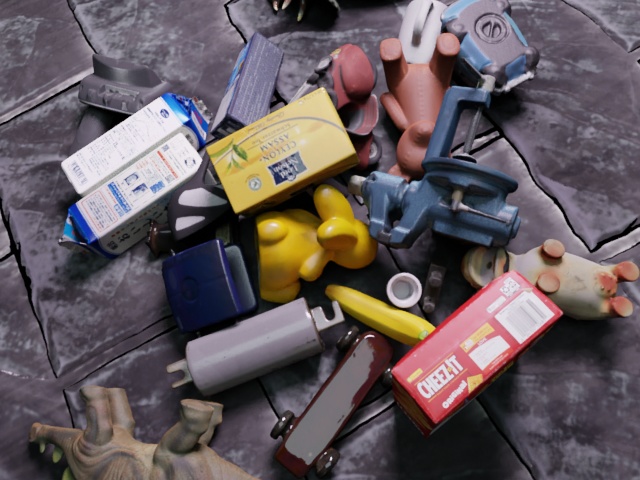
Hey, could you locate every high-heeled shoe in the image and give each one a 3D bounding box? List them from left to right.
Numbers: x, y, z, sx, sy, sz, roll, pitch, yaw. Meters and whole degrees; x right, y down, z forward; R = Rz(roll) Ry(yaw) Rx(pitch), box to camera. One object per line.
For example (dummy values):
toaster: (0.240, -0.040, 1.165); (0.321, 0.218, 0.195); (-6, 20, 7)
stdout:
high-heeled shoe: (-0.088, -0.044, 0.770); (0.249, 0.086, 0.145); (13, 77, -4)

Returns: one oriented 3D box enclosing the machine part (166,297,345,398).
machine part: (-0.084, 0.141, 0.706); (0.243, 0.079, 0.079); (-20, 67, -2)

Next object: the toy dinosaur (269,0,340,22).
toy dinosaur: (0.101, -0.486, 0.922); (0.405, 0.131, 0.192); (-6, 79, 1)

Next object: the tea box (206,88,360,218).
tea box: (-0.046, -0.108, 0.689); (0.170, 0.068, 0.098); (-27, 83, 6)

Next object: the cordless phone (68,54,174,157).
cordless phone: (-0.339, -0.199, 0.889); (0.147, 0.088, 0.184); (17, 82, 13)

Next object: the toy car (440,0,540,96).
toy car: (0.251, -0.285, 0.820); (0.109, 0.103, 0.161); (-32, 81, -9)

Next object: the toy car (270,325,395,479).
toy car: (0.022, 0.202, 0.679); (0.089, 0.053, 0.202); (37, 73, 8)

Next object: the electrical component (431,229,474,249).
electrical component: (0.217, -0.029, 0.751); (0.102, 0.045, 0.078); (28, 73, 22)

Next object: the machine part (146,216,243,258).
machine part: (-0.188, -0.011, 0.803); (0.139, 0.039, 0.084); (-9, 76, 0)

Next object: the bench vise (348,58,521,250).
bench vise: (0.155, -0.096, 0.684); (0.224, 0.128, 0.240); (17, 89, 33)

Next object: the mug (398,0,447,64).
mug: (0.161, -0.316, 0.849); (0.081, 0.109, 0.107); (19, 84, 8)

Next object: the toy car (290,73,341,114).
toy car: (-0.022, -0.193, 0.839); (0.073, 0.056, 0.202); (42, 76, -8)

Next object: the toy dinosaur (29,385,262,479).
toy dinosaur: (-0.173, 0.291, 0.647); (0.472, 0.105, 0.198); (4, 76, 19)

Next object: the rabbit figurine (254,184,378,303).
rabbit figurine: (-0.001, -0.002, 0.728); (0.173, 0.162, 0.122); (2, 54, -11)

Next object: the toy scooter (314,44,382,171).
toy scooter: (0.030, -0.187, 0.769); (0.075, 0.135, 0.183); (-1, 101, 44)

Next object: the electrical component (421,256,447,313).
electrical component: (0.151, 0.058, 0.715); (0.021, 0.094, 0.063); (14, 108, 9)

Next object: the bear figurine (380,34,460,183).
bear figurine: (0.146, -0.181, 0.782); (0.120, 0.131, 0.196); (-1, 62, 9)

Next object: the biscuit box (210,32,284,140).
biscuit box: (-0.109, -0.232, 0.835); (0.062, 0.059, 0.203); (30, 51, -26)

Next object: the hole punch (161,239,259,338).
hole punch: (-0.155, 0.064, 0.730); (0.116, 0.092, 0.142); (-18, 86, 2)

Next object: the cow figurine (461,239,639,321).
cow figurine: (0.275, 0.050, 0.683); (0.195, 0.127, 0.085); (15, 71, -2)
